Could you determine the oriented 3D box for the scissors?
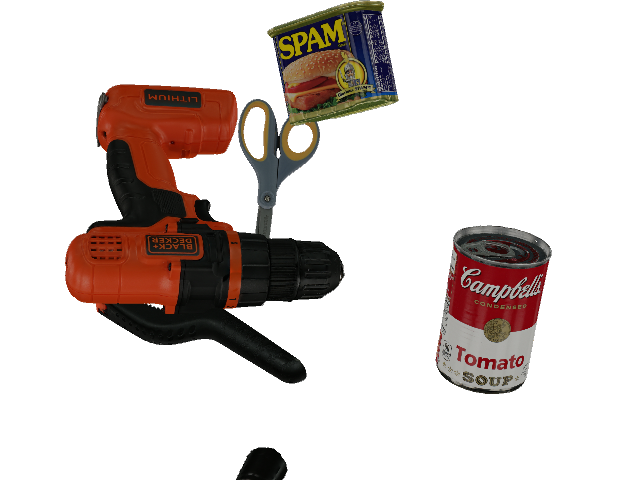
[{"bbox_3d":[-0.038,-0.053,1.124,0.096,0.202,0.016,-8,-8,-10],"label":"scissors"}]

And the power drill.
[{"bbox_3d":[-0.085,-0.031,0.750,0.184,0.187,0.057,2,-45,-16],"label":"power drill"}]

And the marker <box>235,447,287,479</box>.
[{"bbox_3d":[-0.039,0.119,0.420,0.020,0.020,0.121,0,23,19],"label":"marker"}]

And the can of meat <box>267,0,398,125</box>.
[{"bbox_3d":[0.011,-0.148,0.904,0.102,0.084,0.057,-10,2,36],"label":"can of meat"}]

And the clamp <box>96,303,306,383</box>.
[{"bbox_3d":[-0.102,0.067,0.971,0.210,0.036,0.164,0,37,-3],"label":"clamp"}]

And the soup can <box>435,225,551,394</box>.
[{"bbox_3d":[0.121,0.049,0.758,0.068,0.102,0.068,5,23,-2],"label":"soup can"}]
